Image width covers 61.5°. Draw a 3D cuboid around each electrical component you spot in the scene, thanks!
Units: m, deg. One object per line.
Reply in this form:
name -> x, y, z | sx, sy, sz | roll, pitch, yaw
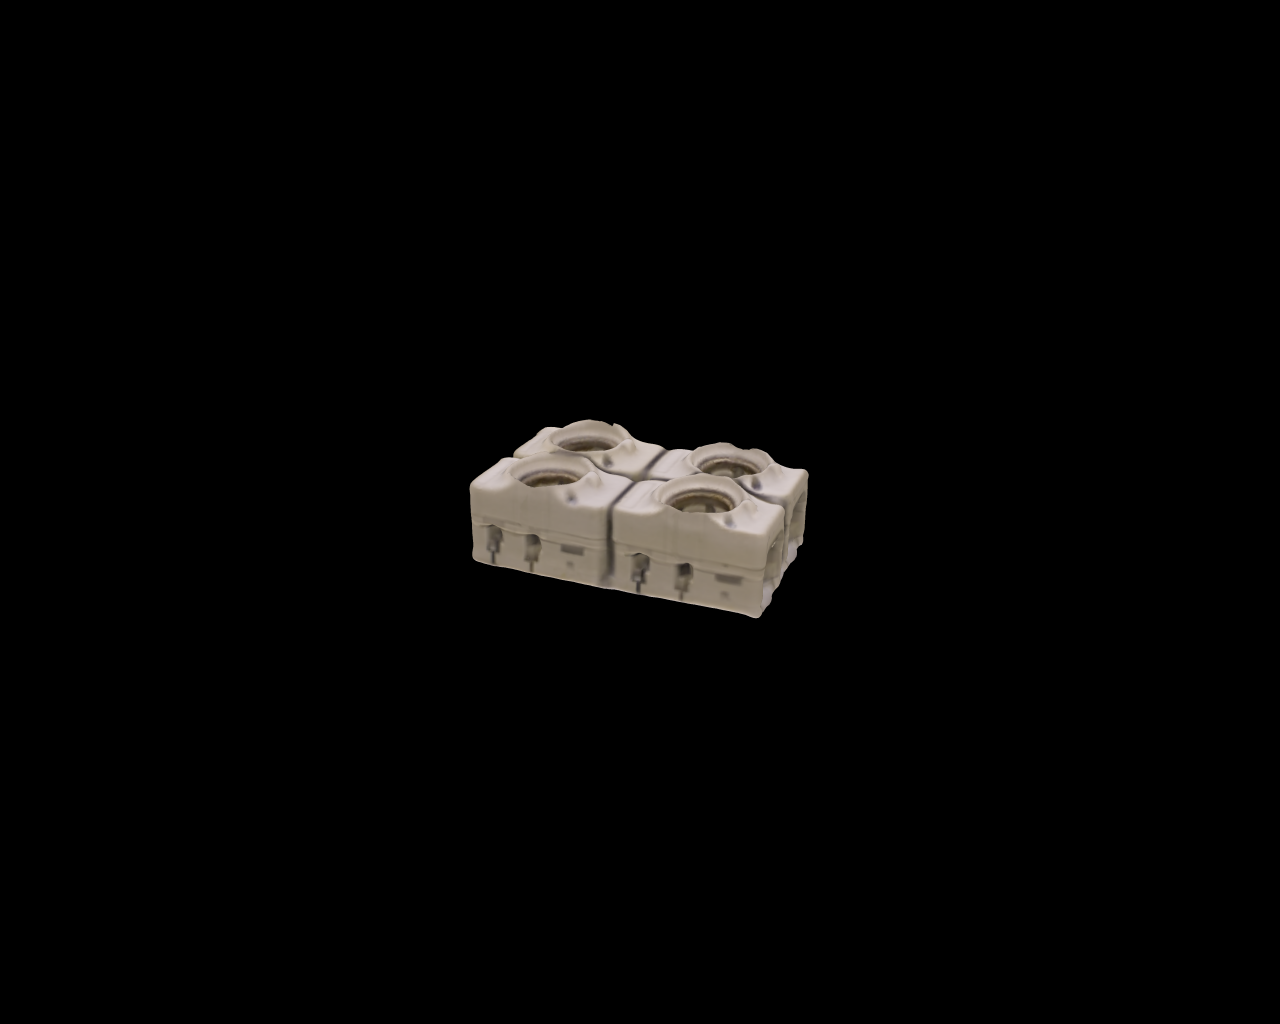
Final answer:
electrical component -> 0.001, -0.003, 0.650 | 0.186, 0.060, 0.106 | 10, 28, 20
